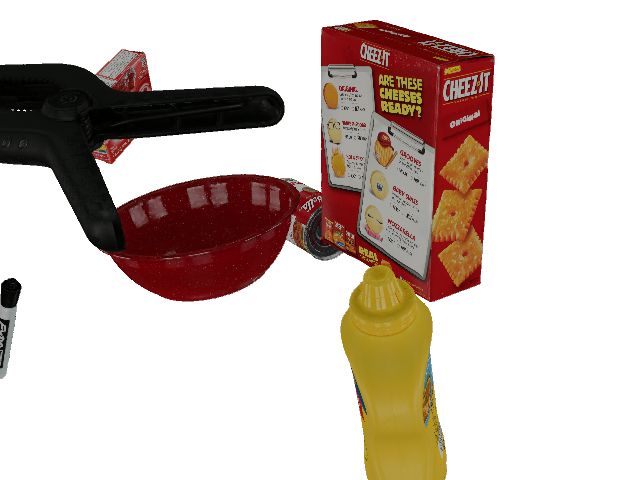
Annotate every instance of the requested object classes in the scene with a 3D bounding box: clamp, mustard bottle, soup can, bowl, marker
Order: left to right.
[{"bbox_3d":[-0.309,0.086,1.042,0.020,0.121,0.020,14,33,-9],"label":"marker"},{"bbox_3d":[-0.137,-0.073,0.642,0.210,0.036,0.164,24,43,30],"label":"clamp"},{"bbox_3d":[-0.090,0.002,0.828,0.162,0.055,0.162,-9,23,4],"label":"bowl"},{"bbox_3d":[-0.017,-0.026,1.206,0.068,0.068,0.102,0,19,-36],"label":"soup can"},{"bbox_3d":[0.048,0.090,0.697,0.058,0.191,0.096,-4,42,7],"label":"mustard bottle"}]

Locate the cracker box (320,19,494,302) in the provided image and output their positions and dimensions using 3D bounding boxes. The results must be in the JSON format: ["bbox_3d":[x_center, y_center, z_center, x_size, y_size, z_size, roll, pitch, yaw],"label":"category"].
[{"bbox_3d":[0.074,-0.076,0.956,0.072,0.214,0.164,-16,29,-32],"label":"cracker box"}]

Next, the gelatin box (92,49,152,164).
[{"bbox_3d":[-0.194,-0.129,1.021,0.030,0.073,0.089,15,45,19],"label":"gelatin box"}]
